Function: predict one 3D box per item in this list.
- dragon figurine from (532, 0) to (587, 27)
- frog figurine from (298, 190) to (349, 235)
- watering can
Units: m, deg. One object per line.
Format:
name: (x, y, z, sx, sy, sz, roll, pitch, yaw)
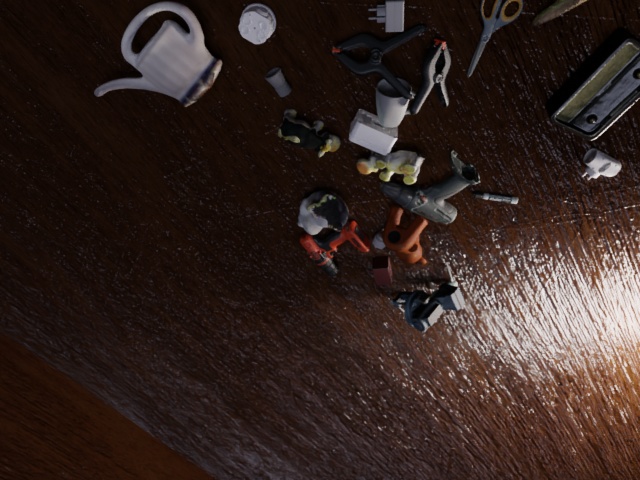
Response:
dragon figurine: (0.579, -0.496, 0.916, 0.121, 0.249, 0.403, 29, 128, -22)
frog figurine: (0.005, -0.075, 1.495, 0.137, 0.124, 0.158, 15, 169, -14)
watering can: (-0.383, -0.408, 1.241, 0.222, 0.106, 0.342, 38, 126, -23)
